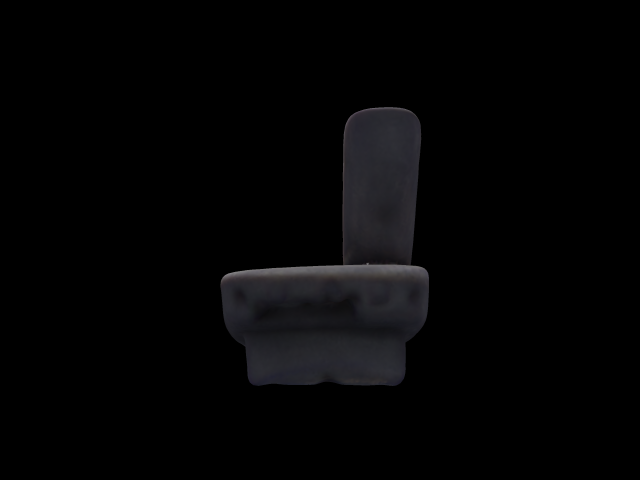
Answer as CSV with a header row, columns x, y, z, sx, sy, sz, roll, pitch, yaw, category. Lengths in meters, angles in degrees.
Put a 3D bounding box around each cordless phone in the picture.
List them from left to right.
x,y,z,sx,sy,sz,roll,pitch,yaw,category
0.004,0.001,0.400,0.147,0.185,0.094,-2,18,-7,cordless phone
